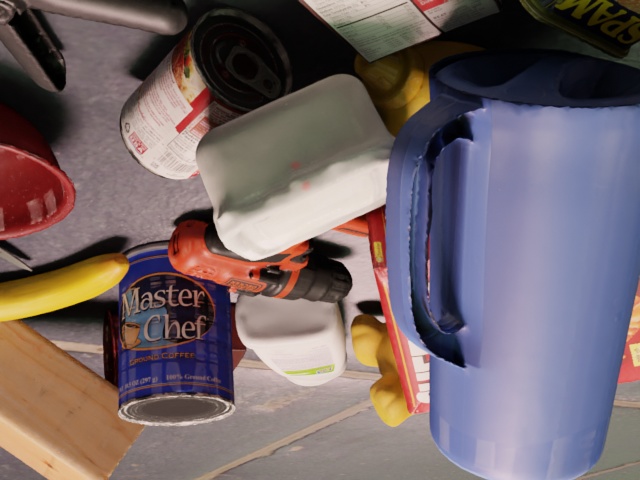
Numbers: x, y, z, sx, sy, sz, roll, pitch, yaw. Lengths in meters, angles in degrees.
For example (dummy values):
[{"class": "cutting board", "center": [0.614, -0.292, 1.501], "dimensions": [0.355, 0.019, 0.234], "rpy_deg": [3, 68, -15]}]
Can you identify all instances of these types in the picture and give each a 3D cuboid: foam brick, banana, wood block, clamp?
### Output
[{"class": "foam brick", "center": [-0.109, 0.102, 1.107], "dimensions": [0.053, 0.051, 0.078], "rpy_deg": [2, 156, -14]}, {"class": "banana", "center": [-0.251, 0.046, 0.955], "dimensions": [0.198, 0.037, 0.069], "rpy_deg": [-13, 175, 12]}, {"class": "wood block", "center": [-0.275, 0.152, 1.019], "dimensions": [0.206, 0.090, 0.091], "rpy_deg": [36, 149, -2]}, {"class": "clamp", "center": [-0.156, -0.135, 0.559], "dimensions": [0.120, 0.039, 0.171], "rpy_deg": [-18, 154, 26]}]

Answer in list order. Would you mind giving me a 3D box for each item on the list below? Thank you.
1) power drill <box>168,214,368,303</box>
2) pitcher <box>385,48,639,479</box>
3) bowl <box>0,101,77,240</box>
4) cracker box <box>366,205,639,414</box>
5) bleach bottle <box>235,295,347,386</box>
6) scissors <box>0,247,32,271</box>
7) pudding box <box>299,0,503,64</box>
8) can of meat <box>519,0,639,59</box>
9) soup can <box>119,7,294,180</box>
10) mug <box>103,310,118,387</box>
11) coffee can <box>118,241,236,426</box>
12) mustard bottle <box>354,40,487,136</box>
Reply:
[{"class": "power drill", "center": [-0.006, 0.001, 0.880], "dimensions": [0.184, 0.057, 0.188], "rpy_deg": [13, 151, -36]}, {"class": "pitcher", "center": [0.114, 0.018, 0.615], "dimensions": [0.149, 0.243, 0.145], "rpy_deg": [4, -158, 7]}, {"class": "bowl", "center": [-0.244, -0.054, 0.711], "dimensions": [0.162, 0.055, 0.162], "rpy_deg": [-4, 157, -2]}, {"class": "cracker box", "center": [0.152, 0.037, 0.753], "dimensions": [0.214, 0.072, 0.164], "rpy_deg": [-10, 132, 7]}, {"class": "bleach bottle", "center": [-0.023, 0.111, 1.133], "dimensions": [0.102, 0.068, 0.251], "rpy_deg": [-4, 159, 2]}, {"class": "scissors", "center": [-0.309, -0.009, 0.857], "dimensions": [0.096, 0.016, 0.202], "rpy_deg": [-4, 157, 2]}, {"class": "pudding box", "center": [0.036, -0.146, 0.567], "dimensions": [0.090, 0.039, 0.113], "rpy_deg": [-17, 151, 27]}, {"class": "can of meat", "center": [0.163, -0.149, 0.561], "dimensions": [0.101, 0.057, 0.084], "rpy_deg": [14, 148, -38]}, {"class": "soup can", "center": [-0.072, -0.086, 0.651], "dimensions": [0.068, 0.068, 0.102], "rpy_deg": [11, 153, -32]}, {"class": "mug", "center": [-0.178, 0.113, 1.092], "dimensions": [0.081, 0.093, 0.117], "rpy_deg": [-2, -172, -18]}, {"class": "coffee can", "center": [-0.128, 0.085, 0.949], "dimensions": [0.103, 0.140, 0.103], "rpy_deg": [-4, 157, -2]}, {"class": "mustard bottle", "center": [0.092, -0.084, 0.697], "dimensions": [0.096, 0.058, 0.191], "rpy_deg": [-22, 152, 39]}]
